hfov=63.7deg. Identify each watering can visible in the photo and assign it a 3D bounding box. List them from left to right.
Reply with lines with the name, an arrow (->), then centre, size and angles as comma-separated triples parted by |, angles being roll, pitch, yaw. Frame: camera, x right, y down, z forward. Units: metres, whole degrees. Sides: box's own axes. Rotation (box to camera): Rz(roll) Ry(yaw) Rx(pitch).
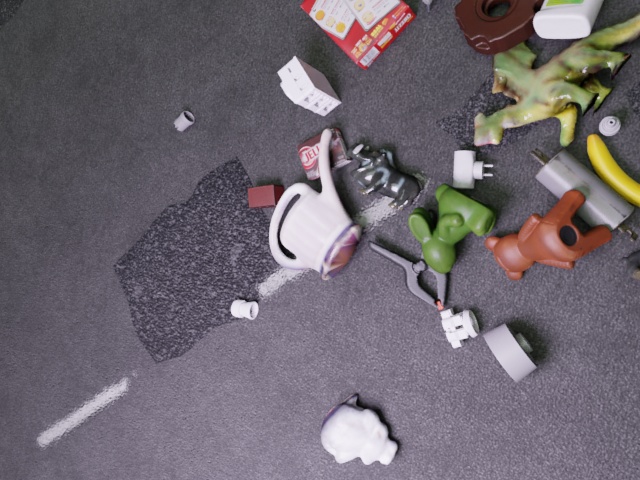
watering can -> 0.004, -0.059, 1.178 | 0.226, 0.342, 0.105 | 38, 25, 20

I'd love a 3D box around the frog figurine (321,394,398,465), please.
frog figurine -> 0.084, 0.440, 1.140 | 0.161, 0.137, 0.121 | 41, -2, 31

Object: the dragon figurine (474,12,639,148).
dragon figurine -> 0.446, -0.336, 0.992 | 0.246, 0.409, 0.121 | 38, 6, 29
